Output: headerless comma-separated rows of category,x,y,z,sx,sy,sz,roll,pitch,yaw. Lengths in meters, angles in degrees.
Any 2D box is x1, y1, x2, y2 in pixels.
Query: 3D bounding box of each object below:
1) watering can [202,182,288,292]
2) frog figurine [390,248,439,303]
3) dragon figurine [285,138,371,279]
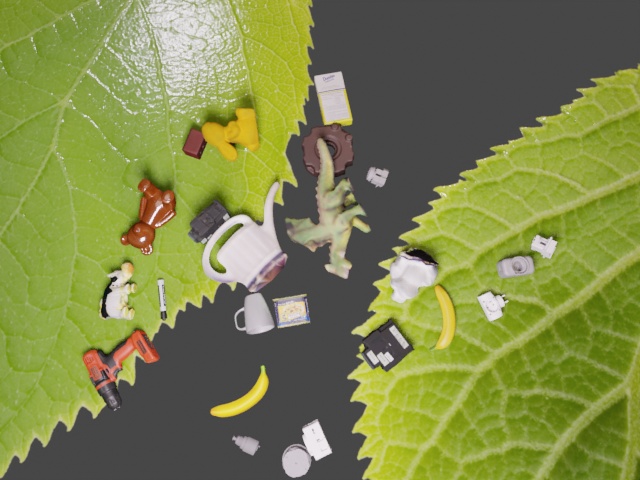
watering can,-0.186,0.004,1.534,0.225,0.103,0.350,43,80,7
frog figurine,0.273,0.110,1.534,0.137,0.125,0.156,11,114,-7
dragon figurine,0.005,-0.078,1.555,0.242,0.122,0.412,-29,84,2
